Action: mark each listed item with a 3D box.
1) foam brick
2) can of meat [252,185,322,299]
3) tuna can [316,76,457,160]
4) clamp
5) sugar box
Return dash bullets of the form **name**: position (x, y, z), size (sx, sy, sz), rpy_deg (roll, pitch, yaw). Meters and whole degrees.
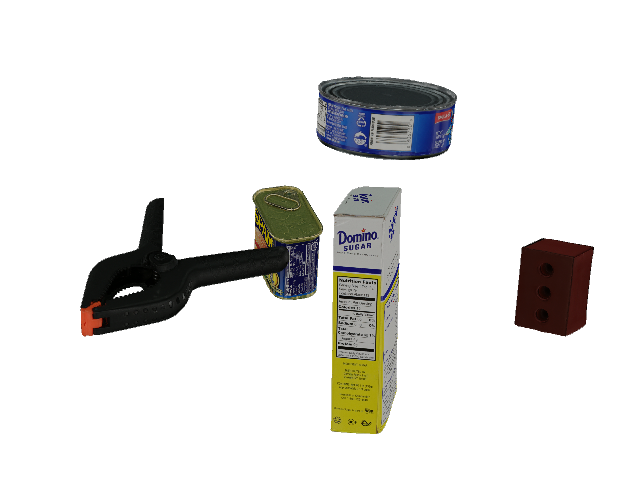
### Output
- **foam brick**: position (0.215, 0.042, 0.984), size (0.053, 0.078, 0.051), rpy_deg (11, 17, 32)
- **can of meat**: position (-0.038, 0.003, 1.153), size (0.057, 0.084, 0.102), rpy_deg (-9, 37, -17)
- **tuna can**: position (0.040, -0.077, 0.662), size (0.086, 0.034, 0.086), rpy_deg (3, 20, -1)
- **clamp**: position (-0.153, 0.024, 0.990), size (0.165, 0.036, 0.209), rpy_deg (25, 36, 30)
- **sugar box**: position (0.036, 0.053, 0.834), size (0.048, 0.176, 0.093), rpy_deg (1, 16, 12)
